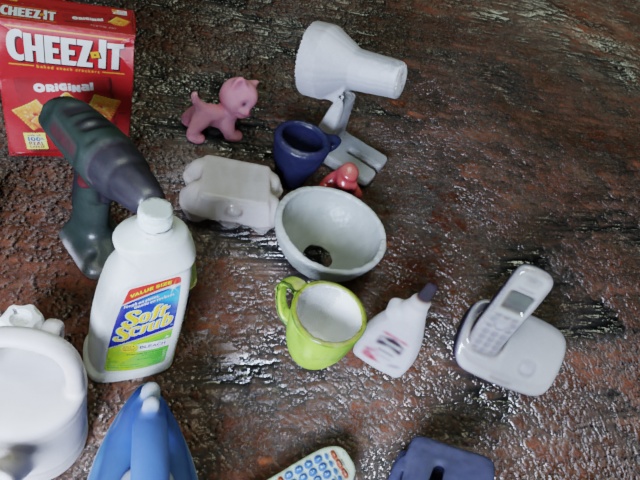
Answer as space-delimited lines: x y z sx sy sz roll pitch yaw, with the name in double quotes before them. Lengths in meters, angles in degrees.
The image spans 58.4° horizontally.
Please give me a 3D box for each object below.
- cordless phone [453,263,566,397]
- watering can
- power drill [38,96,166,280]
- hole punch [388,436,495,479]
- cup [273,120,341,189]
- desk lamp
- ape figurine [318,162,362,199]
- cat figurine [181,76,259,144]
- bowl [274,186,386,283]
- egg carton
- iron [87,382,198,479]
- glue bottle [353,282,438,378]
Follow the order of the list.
"cordless phone" 0.275 0.117 0.763 0.147 0.185 0.094 21 45 -3
"watering can" -0.259 0.144 0.510 0.101 0.194 0.172 -7 53 -27
"power drill" -0.258 -0.053 0.679 0.076 0.208 0.229 -25 63 -37
"hole punch" 0.124 0.275 0.623 0.101 0.091 0.109 30 45 5
"cup" -0.027 -0.133 0.928 0.118 0.095 0.091 -11 55 -30
"desk lamp" 0.047 -0.236 0.969 0.203 0.213 0.118 31 45 7
"ape figurine" 0.033 -0.085 0.911 0.078 0.092 0.076 12 46 -12
"cat figurine" -0.157 -0.225 0.942 0.128 0.117 0.067 -10 54 -30
"bowl" 0.008 0.003 0.833 0.168 0.074 0.167 12 46 -12
"egg carton" -0.129 -0.066 0.843 0.150 0.069 0.107 9 47 -15
"iron" -0.158 0.221 0.519 0.119 0.141 0.258 3 49 -20
"glue bottle" 0.103 0.105 0.711 0.078 0.173 0.037 27 45 3
